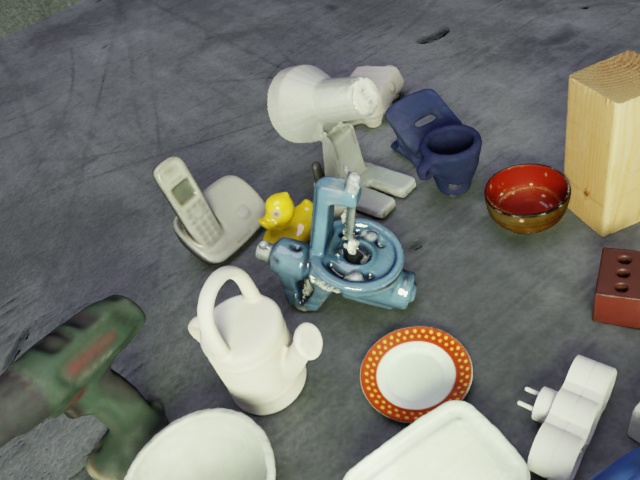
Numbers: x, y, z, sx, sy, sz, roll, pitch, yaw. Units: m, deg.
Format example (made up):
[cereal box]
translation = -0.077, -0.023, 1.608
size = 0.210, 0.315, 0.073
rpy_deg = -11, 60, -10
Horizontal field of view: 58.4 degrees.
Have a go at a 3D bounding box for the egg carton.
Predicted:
[egg carton]
translation = 0.097, -0.281, 1.108
size = 0.107, 0.069, 0.150
rpy_deg = 9, 48, 27

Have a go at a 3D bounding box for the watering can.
[watering can]
translation = -0.080, 0.109, 0.662
size = 0.172, 0.194, 0.101
rpy_deg = -9, 43, 10

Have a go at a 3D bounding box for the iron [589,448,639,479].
[iron]
translation = 0.218, 0.247, 0.450
size = 0.258, 0.142, 0.118
rpy_deg = -29, 43, -11

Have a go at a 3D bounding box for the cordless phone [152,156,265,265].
[cordless phone]
translation = -0.171, -0.067, 0.889
size = 0.093, 0.185, 0.148
rpy_deg = 19, 54, 34

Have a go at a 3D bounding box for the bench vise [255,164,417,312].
[bench vise]
translation = 0.006, 0.011, 0.717
size = 0.207, 0.220, 0.121
rpy_deg = -10, 43, 9

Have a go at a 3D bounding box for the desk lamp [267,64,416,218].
[desk lamp]
translation = 0.033, -0.167, 0.901
size = 0.202, 0.214, 0.118
rpy_deg = 22, 56, 36

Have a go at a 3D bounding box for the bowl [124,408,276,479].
[bowl]
translation = -0.116, 0.267, 0.597
size = 0.167, 0.075, 0.167
rpy_deg = -10, 43, 9

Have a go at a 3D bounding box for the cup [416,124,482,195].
[cup]
translation = 0.193, -0.107, 0.870
size = 0.118, 0.095, 0.091
rpy_deg = -40, 46, -22

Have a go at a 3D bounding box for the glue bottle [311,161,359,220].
[glue bottle]
translation = 0.016, -0.040, 0.803
size = 0.078, 0.173, 0.037
rpy_deg = -40, 46, -22

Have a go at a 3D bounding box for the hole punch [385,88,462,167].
[hole punch]
translation = 0.178, -0.192, 0.968
size = 0.109, 0.091, 0.100
rpy_deg = -30, 43, -12

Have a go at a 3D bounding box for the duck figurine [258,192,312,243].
[duck figurine]
translation = -0.052, -0.037, 0.890
size = 0.105, 0.086, 0.077
rpy_deg = -39, 46, -21

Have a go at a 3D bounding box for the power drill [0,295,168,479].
[power drill]
translation = -0.262, 0.185, 0.636
size = 0.075, 0.209, 0.230
rpy_deg = 9, 49, 27
